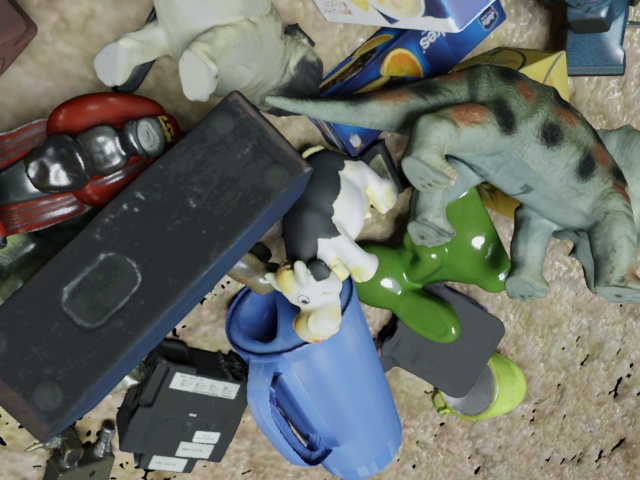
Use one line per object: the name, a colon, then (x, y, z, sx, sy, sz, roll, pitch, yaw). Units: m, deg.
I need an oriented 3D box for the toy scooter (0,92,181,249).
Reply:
toy scooter: (-0.167, -0.042, 0.325, 0.184, 0.135, 0.075, -24, 105, -18)

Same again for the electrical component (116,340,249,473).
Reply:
electrical component: (-0.144, 0.178, 0.562, 0.115, 0.058, 0.134, 23, 101, -28)

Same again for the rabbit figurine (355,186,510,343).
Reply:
rabbit figurine: (0.108, 0.027, 0.577, 0.170, 0.121, 0.159, -25, 86, 15)

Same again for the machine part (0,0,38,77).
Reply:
machine part: (-0.276, -0.079, 0.295, 0.087, 0.201, 0.201, 48, 43, -25)

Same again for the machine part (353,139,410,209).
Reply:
machine part: (0.028, -0.040, 0.560, 0.139, 0.039, 0.084, -41, 129, -6)

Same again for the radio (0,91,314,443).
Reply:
radio: (-0.107, 0.015, 0.353, 0.073, 0.131, 0.229, 43, 81, -1)

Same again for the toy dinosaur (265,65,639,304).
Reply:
toy dinosaur: (0.166, -0.070, 0.451, 0.404, 0.131, 0.192, 33, 60, -18)

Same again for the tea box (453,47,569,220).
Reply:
tea box: (0.208, -0.111, 0.574, 0.068, 0.098, 0.169, -25, 117, -13)

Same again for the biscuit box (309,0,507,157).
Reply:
biscuit box: (0.079, -0.171, 0.512, 0.202, 0.059, 0.062, -43, 121, -3)

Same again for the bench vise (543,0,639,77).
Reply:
bench vise: (0.273, -0.281, 0.503, 0.223, 0.129, 0.240, -11, 107, -47)

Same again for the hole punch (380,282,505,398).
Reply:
hole punch: (0.145, 0.111, 0.655, 0.116, 0.092, 0.142, 31, 99, 3)

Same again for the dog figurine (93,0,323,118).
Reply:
dog figurine: (-0.059, -0.179, 0.404, 0.190, 0.121, 0.172, -26, 138, -59)

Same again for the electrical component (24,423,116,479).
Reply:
electrical component: (-0.257, 0.235, 0.547, 0.078, 0.045, 0.102, -8, 120, -52)

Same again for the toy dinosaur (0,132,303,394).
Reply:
toy dinosaur: (-0.193, 0.018, 0.452, 0.471, 0.105, 0.198, -32, 113, -19)

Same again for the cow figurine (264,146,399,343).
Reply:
cow figurine: (0.000, -0.001, 0.465, 0.098, 0.068, 0.167, 36, 58, -24)
